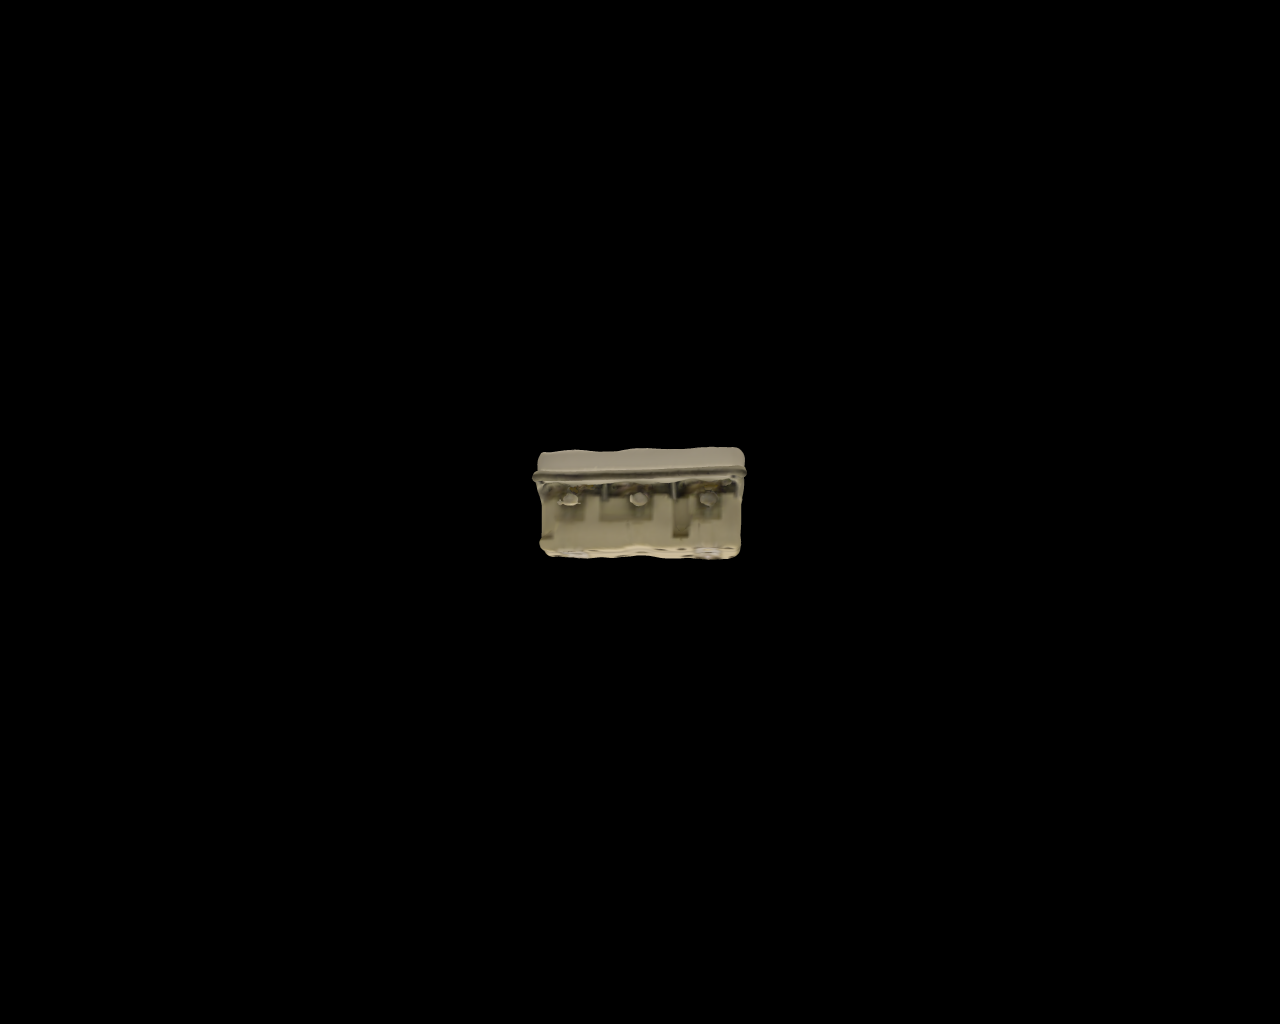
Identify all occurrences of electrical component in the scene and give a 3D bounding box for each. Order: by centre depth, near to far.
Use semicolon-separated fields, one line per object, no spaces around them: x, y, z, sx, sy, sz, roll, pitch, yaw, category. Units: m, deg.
0.001;-0.003;0.650;0.121;0.063;0.078;0;-11;2;electrical component
